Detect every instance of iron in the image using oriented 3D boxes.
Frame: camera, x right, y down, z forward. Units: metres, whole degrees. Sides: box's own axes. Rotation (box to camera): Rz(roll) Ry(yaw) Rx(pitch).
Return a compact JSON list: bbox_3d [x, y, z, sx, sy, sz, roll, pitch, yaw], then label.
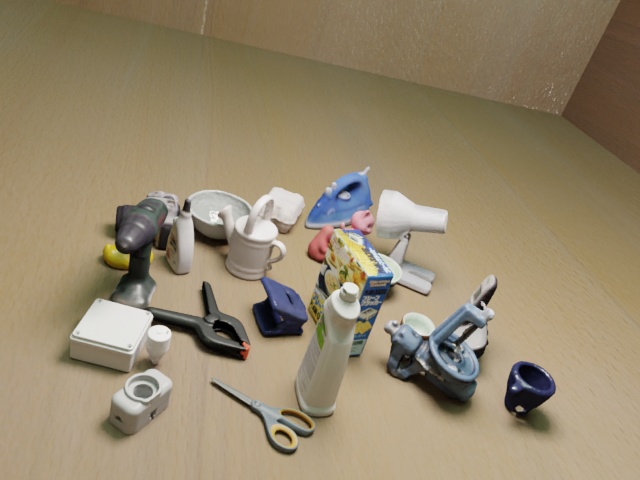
[{"bbox_3d":[0.058,-0.124,1.614,0.118,0.141,0.259,33,34,24],"label":"iron"}]

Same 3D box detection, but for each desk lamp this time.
[{"bbox_3d":[0.221,-0.004,1.439,0.203,0.213,0.118,23,31,8],"label":"desk lamp"}]

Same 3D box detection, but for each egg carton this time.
[{"bbox_3d":[-0.104,-0.083,1.535,0.107,0.069,0.150,19,31,2],"label":"egg carton"}]

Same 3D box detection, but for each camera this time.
[{"bbox_3d":[-0.394,-0.059,1.314,0.137,0.101,0.143,6,33,-20],"label":"camera"}]

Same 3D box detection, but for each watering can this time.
[{"bbox_3d":[-0.153,-0.017,1.282,0.173,0.194,0.101,16,31,-3],"label":"watering can"}]

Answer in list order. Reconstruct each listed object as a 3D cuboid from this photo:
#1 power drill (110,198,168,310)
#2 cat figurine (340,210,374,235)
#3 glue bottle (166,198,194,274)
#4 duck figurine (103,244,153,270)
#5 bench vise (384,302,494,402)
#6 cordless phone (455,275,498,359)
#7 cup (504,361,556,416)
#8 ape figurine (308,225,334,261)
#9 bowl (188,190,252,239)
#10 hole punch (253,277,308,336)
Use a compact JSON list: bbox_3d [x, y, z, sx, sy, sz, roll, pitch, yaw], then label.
[{"bbox_3d":[-0.348,0.026,1.097,0.076,0.208,0.229,13,31,-8],"label":"power drill"},{"bbox_3d":[0.093,-0.033,1.511,0.128,0.118,0.067,-13,42,-40],"label":"cat figurine"},{"bbox_3d":[-0.294,-0.014,1.224,0.037,0.173,0.078,-10,41,-38],"label":"glue bottle"},{"bbox_3d":[-0.403,0.010,1.214,0.105,0.086,0.077,-2,36,-30],"label":"duck figurine"},{"bbox_3d":[0.232,0.201,1.112,0.207,0.220,0.121,15,31,-4],"label":"bench vise"},{"bbox_3d":[0.332,0.173,1.244,0.094,0.185,0.147,18,31,0],"label":"cordless phone"},{"bbox_3d":[0.404,0.311,1.150,0.118,0.095,0.091,-11,41,-39],"label":"cup"},{"bbox_3d":[0.013,0.005,1.434,0.076,0.092,0.077,13,31,-9],"label":"ape figurine"},{"bbox_3d":[-0.249,-0.051,1.402,0.167,0.075,0.167,13,31,-8],"label":"bowl"},{"bbox_3d":[-0.077,0.133,1.184,0.101,0.091,0.108,1,35,-26],"label":"hole punch"}]
